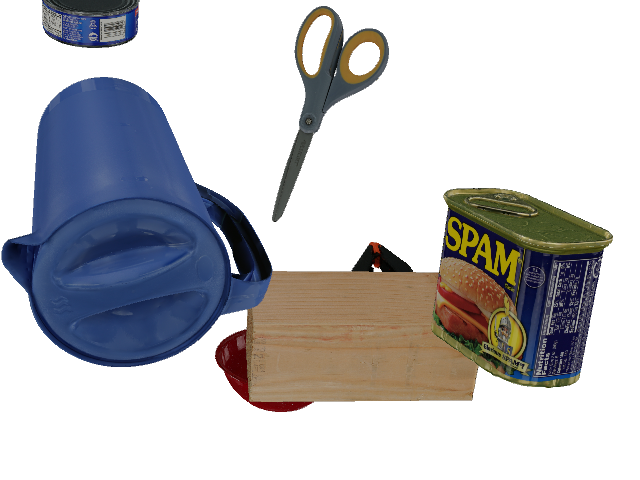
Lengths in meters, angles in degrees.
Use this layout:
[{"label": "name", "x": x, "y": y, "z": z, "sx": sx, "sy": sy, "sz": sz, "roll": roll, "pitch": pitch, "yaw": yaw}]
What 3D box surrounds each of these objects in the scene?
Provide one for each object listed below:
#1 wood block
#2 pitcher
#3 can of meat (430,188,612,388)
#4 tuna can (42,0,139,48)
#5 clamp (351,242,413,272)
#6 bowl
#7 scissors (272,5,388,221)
[{"label": "wood block", "x": 0.036, "y": 0.089, "z": 0.988, "sx": 0.206, "sy": 0.090, "sz": 0.091, "roll": 1, "pitch": 31, "yaw": -7}, {"label": "pitcher", "x": -0.142, "y": -0.026, "z": 0.796, "sx": 0.145, "sy": 0.149, "sz": 0.243, "roll": -30, "pitch": 35, "yaw": 3}, {"label": "can of meat", "x": 0.107, "y": 0.024, "z": 0.593, "sx": 0.057, "sy": 0.084, "sz": 0.102, "roll": -3, "pitch": 20, "yaw": -27}, {"label": "tuna can", "x": -0.205, "y": -0.203, "z": 0.954, "sx": 0.086, "sy": 0.034, "sz": 0.086, "roll": 5, "pitch": 32, "yaw": -4}, {"label": "clamp", "x": 0.084, "y": 0.071, "z": 1.188, "sx": 0.120, "sy": 0.171, "sz": 0.039, "roll": 5, "pitch": -43, "yaw": -3}, {"label": "bowl", "x": -0.051, "y": 0.166, "z": 1.327, "sx": 0.162, "sy": 0.055, "sz": 0.162, "roll": 3, "pitch": 22, "yaw": -2}, {"label": "scissors", "x": 0.010, "y": -0.114, "z": 0.976, "sx": 0.096, "sy": 0.202, "sz": 0.016, "roll": 4, "pitch": -4, "yaw": 13}]
